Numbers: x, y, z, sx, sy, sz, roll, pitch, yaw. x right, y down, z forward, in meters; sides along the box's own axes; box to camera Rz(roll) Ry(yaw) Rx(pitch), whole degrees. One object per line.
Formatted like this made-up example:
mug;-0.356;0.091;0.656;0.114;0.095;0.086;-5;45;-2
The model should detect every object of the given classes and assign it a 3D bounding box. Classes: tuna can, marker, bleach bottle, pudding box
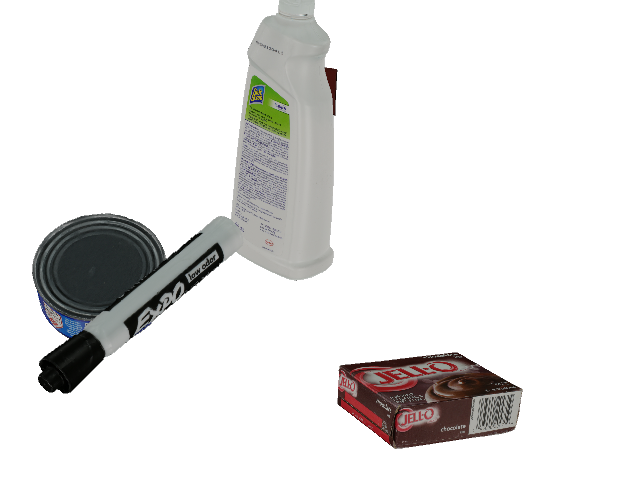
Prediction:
tuna can;-0.145;0.025;0.705;0.086;0.086;0.034;0;-37;-5
marker;-0.080;0.028;0.482;0.020;0.020;0.120;0;32;45
bleach bottle;-0.026;-0.096;0.957;0.103;0.251;0.067;25;32;32
pudding box;0.082;0.120;0.815;0.113;0.039;0.090;-1;14;-27

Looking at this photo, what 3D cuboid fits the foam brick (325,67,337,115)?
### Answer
foam brick;-0.026;-0.164;1.162;0.078;0.051;0.053;0;11;-18
